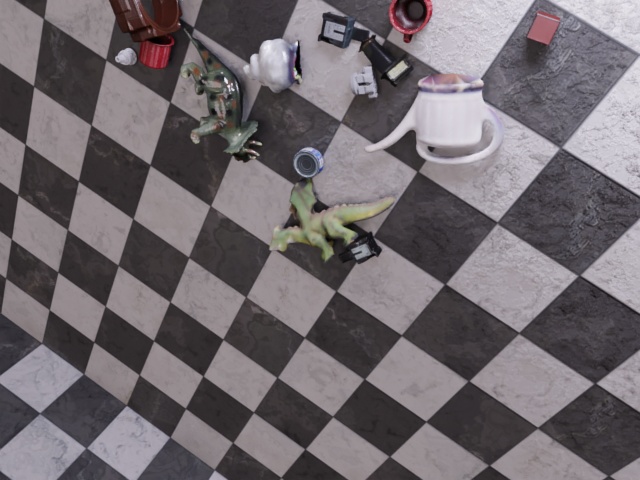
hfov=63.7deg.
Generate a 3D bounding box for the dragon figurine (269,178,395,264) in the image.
[{"bbox_3d":[0.005,-0.076,1.510,0.405,0.123,0.243,-42,86,24],"label":"dragon figurine"}]

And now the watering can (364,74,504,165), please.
[{"bbox_3d":[0.273,-0.295,1.269,0.348,0.106,0.220,6,116,20],"label":"watering can"}]

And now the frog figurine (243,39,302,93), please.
[{"bbox_3d":[-0.133,-0.459,1.362,0.159,0.126,0.134,0,136,11],"label":"frog figurine"}]
